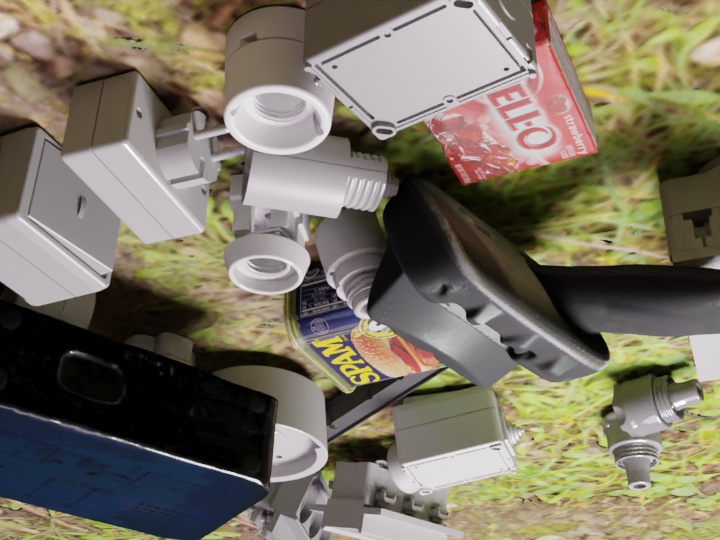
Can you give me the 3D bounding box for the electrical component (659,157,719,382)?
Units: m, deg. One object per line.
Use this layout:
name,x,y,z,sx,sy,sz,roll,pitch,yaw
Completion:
electrical component,0.231,0.000,0.624,0.089,0.061,0.150,-10,146,18

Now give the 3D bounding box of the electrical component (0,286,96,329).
electrical component,-0.205,0.027,0.693,0.047,0.055,0.055,25,141,-28

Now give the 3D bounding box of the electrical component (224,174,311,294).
electrical component,-0.052,-0.020,0.609,0.048,0.055,0.066,-4,148,9

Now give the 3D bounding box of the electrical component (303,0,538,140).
electrical component,0.020,-0.106,0.463,0.096,0.061,0.062,-19,144,29

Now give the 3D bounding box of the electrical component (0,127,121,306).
electrical component,-0.179,-0.032,0.588,0.061,0.061,0.096,-13,145,21

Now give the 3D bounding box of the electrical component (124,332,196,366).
electrical component,-0.154,0.087,0.783,0.058,0.057,0.078,25,141,-33

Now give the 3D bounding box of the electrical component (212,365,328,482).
electrical component,-0.077,0.111,0.814,0.108,0.060,0.108,2,146,1

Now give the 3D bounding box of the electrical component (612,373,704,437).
electrical component,0.223,0.097,0.798,0.062,0.043,0.043,-22,141,30

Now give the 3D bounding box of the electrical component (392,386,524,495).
electrical component,0.080,0.128,0.843,0.096,0.061,0.061,-16,145,11

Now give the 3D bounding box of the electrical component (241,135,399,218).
electrical component,-0.019,-0.050,0.571,0.081,0.043,0.043,8,147,-11

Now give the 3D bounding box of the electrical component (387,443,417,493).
electrical component,0.061,0.157,0.904,0.065,0.044,0.044,-28,138,31

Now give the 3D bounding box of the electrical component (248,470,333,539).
electrical component,-0.064,0.218,0.981,0.063,0.078,0.121,16,152,20

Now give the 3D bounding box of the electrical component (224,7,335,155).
electrical component,-0.038,-0.088,0.508,0.055,0.047,0.055,1,148,1

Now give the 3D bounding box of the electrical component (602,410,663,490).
electrical component,0.218,0.142,0.852,0.048,0.062,0.048,1,148,1

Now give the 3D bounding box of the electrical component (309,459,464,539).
electrical component,0.026,0.207,0.946,0.079,0.063,0.121,-7,156,39

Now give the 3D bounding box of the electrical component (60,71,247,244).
electrical component,-0.097,-0.060,0.555,0.076,0.047,0.083,-10,146,18

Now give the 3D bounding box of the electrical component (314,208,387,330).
electrical component,0.000,0.000,0.623,0.040,0.078,0.040,-13,145,-9
